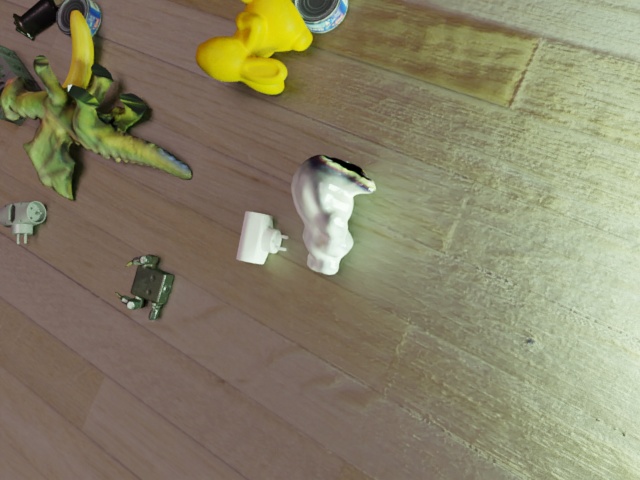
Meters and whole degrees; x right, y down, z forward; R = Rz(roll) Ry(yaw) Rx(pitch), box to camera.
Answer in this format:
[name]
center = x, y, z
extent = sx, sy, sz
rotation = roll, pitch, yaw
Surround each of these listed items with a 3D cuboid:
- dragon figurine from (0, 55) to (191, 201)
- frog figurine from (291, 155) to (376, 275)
[dragon figurine]
center = -0.437, -0.178, 0.947
extent = 0.411, 0.124, 0.239
rotation = 44, 119, 5
[frog figurine]
center = 0.002, -0.037, 0.744
extent = 0.158, 0.122, 0.139
rotation = -62, 36, 14
